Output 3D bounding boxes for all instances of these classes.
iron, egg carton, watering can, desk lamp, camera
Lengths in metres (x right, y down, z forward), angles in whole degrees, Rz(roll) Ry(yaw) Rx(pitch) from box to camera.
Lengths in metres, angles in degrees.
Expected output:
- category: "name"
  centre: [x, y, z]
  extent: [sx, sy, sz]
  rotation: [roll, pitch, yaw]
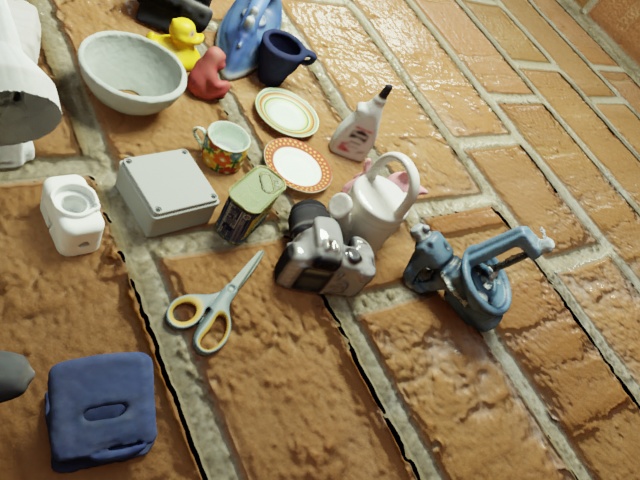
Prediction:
- category: "iron"
  centre: [-0.132, -0.434, 1.131]
  extent: [0.119, 0.141, 0.258]
  rotation: [23, 45, -13]
- category: "egg carton"
  centre: [-0.480, -0.308, 0.863]
  extent: [0.107, 0.069, 0.150]
  rotation: [4, 52, -29]
- category: "watering can"
  centre: [0.086, -0.054, 0.906]
  extent: [0.101, 0.194, 0.173]
  rotation: [42, 44, 7]
- category: "desk lamp"
  centre: [-0.402, -0.180, 0.699]
  extent: [0.118, 0.213, 0.203]
  rotation: [-10, 59, -37]
- category: "camera"
  centre: [0.008, 0.003, 0.877]
  extent: [0.143, 0.100, 0.136]
  rotation: [11, 49, -24]

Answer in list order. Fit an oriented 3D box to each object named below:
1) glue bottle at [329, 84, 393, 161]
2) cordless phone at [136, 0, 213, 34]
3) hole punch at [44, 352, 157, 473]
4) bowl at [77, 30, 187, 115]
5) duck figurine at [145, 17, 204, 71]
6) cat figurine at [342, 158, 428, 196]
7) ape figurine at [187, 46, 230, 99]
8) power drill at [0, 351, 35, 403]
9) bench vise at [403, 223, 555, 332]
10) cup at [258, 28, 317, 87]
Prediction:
- category: "glue bottle"
  centre: [0.086, -0.222, 1.063]
  extent: [0.078, 0.173, 0.037]
  rotation: [15, 47, -20]
- category: "cordless phone"
  centre: [-0.258, -0.479, 1.059]
  extent: [0.148, 0.185, 0.094]
  rotation: [17, 47, -18]
- category: "hole punch"
  centre: [-0.224, 0.178, 0.595]
  extent: [0.109, 0.091, 0.101]
  rotation: [-2, 55, -33]
- category: "bowl"
  centre: [-0.305, -0.255, 0.922]
  extent: [0.168, 0.074, 0.167]
  rotation: [17, 47, -19]
- category: "duck figurine"
  centre: [-0.259, -0.362, 1.032]
  extent: [0.105, 0.086, 0.077]
  rotation: [7, 51, -27]
- category: "cat figurine"
  centre: [0.120, -0.095, 1.017]
  extent: [0.128, 0.117, 0.067]
  rotation: [37, 44, 2]
- category: "ape figurine"
  centre: [-0.193, -0.301, 1.016]
  extent: [0.076, 0.092, 0.077]
  rotation: [-10, 60, -37]
- category: "power drill"
  centre: [-0.361, 0.142, 0.456]
  extent: [0.230, 0.208, 0.075]
  rotation: [7, 51, -27]
- category: "bench vise"
  centre: [0.244, 0.039, 0.906]
  extent: [0.208, 0.219, 0.121]
  rotation: [25, 45, -11]
- category: "cup"
  centre: [-0.073, -0.348, 1.128]
  extent: [0.118, 0.095, 0.091]
  rotation: [6, 51, -27]
